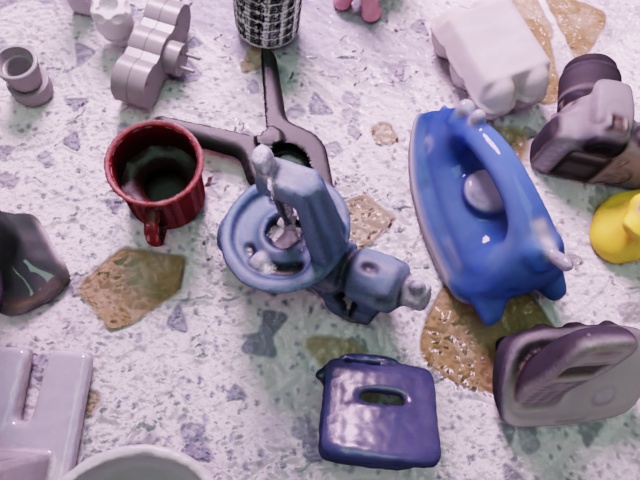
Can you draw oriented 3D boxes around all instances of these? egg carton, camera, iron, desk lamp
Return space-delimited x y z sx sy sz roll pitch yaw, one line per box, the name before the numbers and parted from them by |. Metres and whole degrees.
egg carton | 0.202 -0.217 0.681 0.107 0.069 0.150 -22 74 -13
camera | 0.327 -0.143 0.651 0.143 0.101 0.137 11 69 -2
iron | 0.166 -0.054 0.580 0.119 0.141 0.258 -19 73 -12
desk lamp | -0.264 0.166 0.417 0.118 0.213 0.203 4 70 -4

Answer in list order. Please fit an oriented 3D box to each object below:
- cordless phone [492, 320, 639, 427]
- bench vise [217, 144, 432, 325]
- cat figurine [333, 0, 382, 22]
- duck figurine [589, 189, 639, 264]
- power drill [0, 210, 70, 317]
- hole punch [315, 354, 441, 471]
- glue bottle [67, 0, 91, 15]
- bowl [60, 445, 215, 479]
cordless phone | 0.244 0.111 0.505 0.147 0.185 0.094 -6 71 -8
bench vise | 0.006 -0.009 0.506 0.207 0.220 0.121 8 69 -3
cat figurine | 0.067 -0.354 0.691 0.067 0.118 0.128 19 69 1
duck figurine | 0.354 -0.027 0.620 0.105 0.086 0.077 -35 77 -16
power drill | -0.290 -0.007 0.480 0.076 0.208 0.229 -33 77 -16
hole punch | 0.050 0.154 0.520 0.108 0.091 0.101 6 70 -3
glue bottle | -0.268 -0.331 0.618 0.037 0.173 0.078 10 69 -2
bowl | -0.149 0.256 0.471 0.167 0.075 0.167 2 70 -5
